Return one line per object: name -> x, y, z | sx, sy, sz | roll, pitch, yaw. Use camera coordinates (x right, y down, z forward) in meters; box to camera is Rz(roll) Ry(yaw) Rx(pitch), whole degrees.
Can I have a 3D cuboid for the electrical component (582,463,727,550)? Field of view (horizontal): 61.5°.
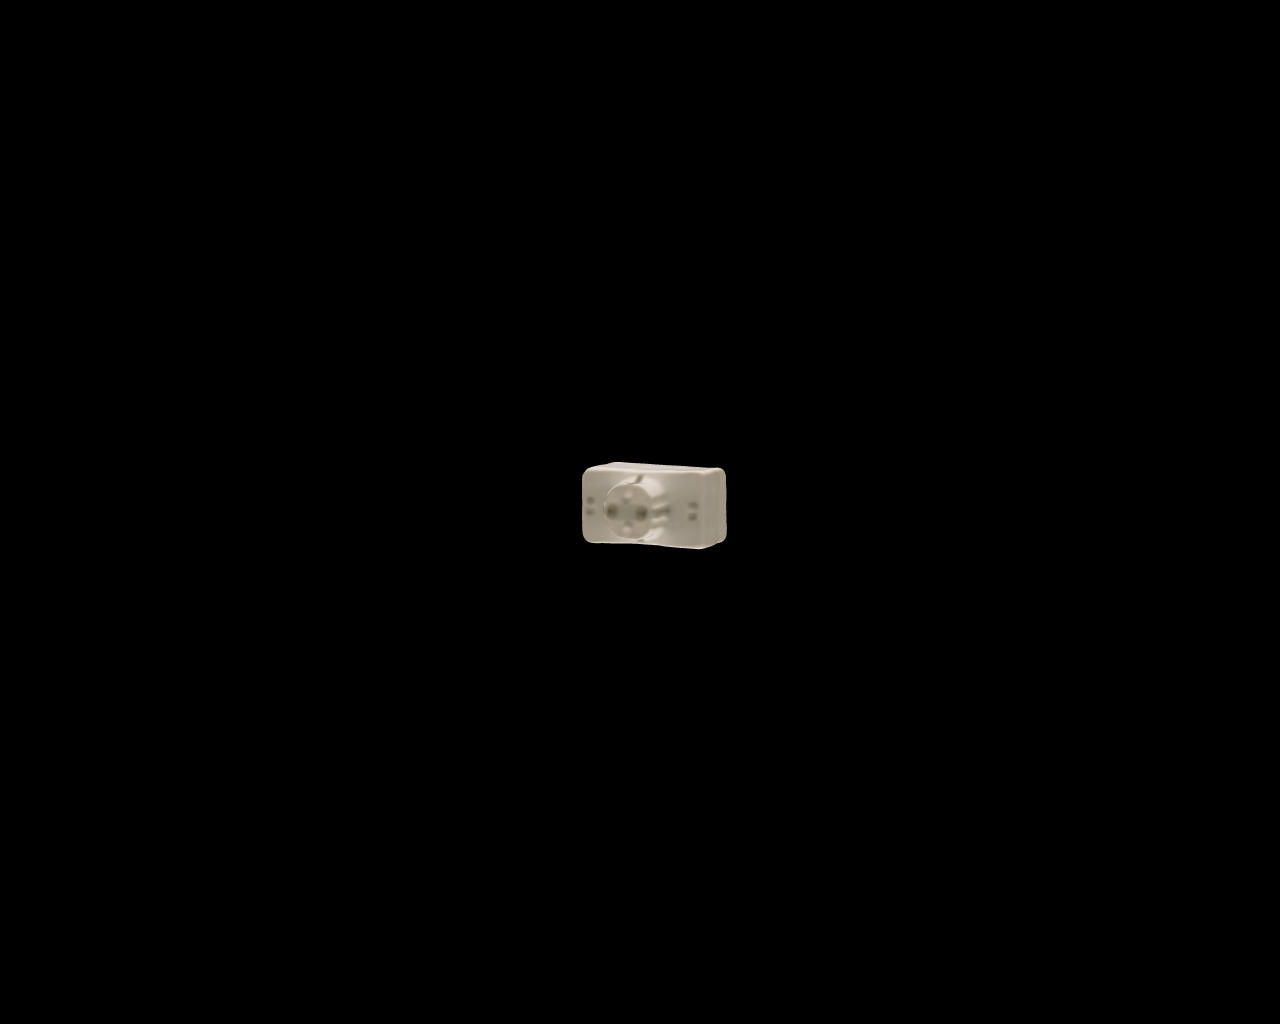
electrical component -> 0.001, -0.003, 0.650 | 0.083, 0.047, 0.076 | 3, 8, 26
